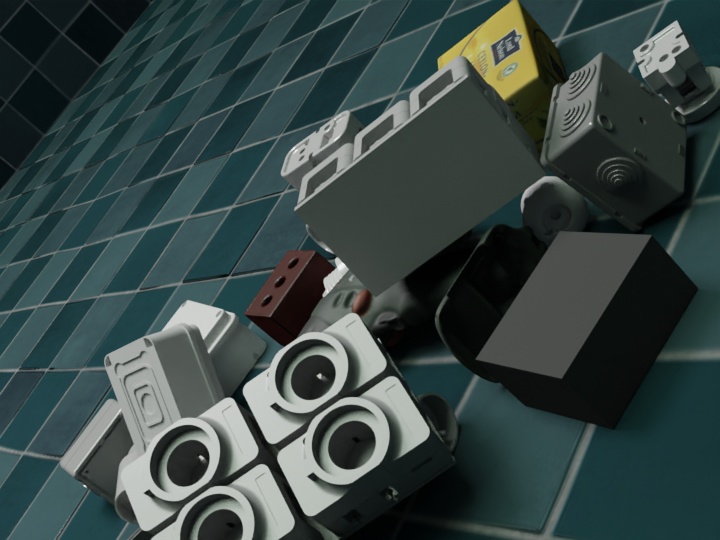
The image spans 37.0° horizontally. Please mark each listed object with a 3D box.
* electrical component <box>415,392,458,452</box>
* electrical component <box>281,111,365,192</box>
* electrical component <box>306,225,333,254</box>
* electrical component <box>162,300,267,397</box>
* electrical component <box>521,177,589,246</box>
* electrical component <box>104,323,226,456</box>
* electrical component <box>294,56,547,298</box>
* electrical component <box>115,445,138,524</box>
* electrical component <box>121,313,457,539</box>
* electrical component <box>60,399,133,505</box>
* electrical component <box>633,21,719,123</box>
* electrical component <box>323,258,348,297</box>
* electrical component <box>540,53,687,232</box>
[{"bbox_3d":[0.023,0.114,0.739,0.081,0.043,0.043,-23,34,41],"label":"electrical component"},{"bbox_3d":[-0.028,-0.114,1.135,0.095,0.059,0.053,-31,29,31],"label":"electrical component"},{"bbox_3d":[-0.016,-0.052,1.048,0.065,0.044,0.044,-50,25,-18],"label":"electrical component"},{"bbox_3d":[-0.153,0.078,1.052,0.078,0.057,0.113,-54,26,-15],"label":"electrical component"},{"bbox_3d":[0.140,-0.049,0.795,0.048,0.048,0.062,-40,19,15],"label":"electrical component"},{"bbox_3d":[-0.168,0.111,0.956,0.078,0.113,0.057,-25,-5,39],"label":"electrical component"},{"bbox_3d":[0.041,-0.066,0.753,0.150,0.089,0.061,-36,21,18],"label":"electrical component"},{"bbox_3d":[-0.199,0.188,0.980,0.043,0.043,0.081,-41,25,13],"label":"electrical component"},{"bbox_3d":[-0.050,0.123,0.681,0.186,0.060,0.105,-35,55,2],"label":"electrical component"},{"bbox_3d":[-0.234,0.170,1.039,0.096,0.062,0.061,-55,26,-16],"label":"electrical component"},{"bbox_3d":[0.230,-0.138,0.769,0.048,0.055,0.066,-35,28,25],"label":"electrical component"},{"bbox_3d":[0.000,0.000,0.942,0.081,0.043,0.043,-40,26,14],"label":"electrical component"},{"bbox_3d":[0.176,-0.089,0.732,0.048,0.100,0.099,-41,23,43],"label":"electrical component"}]
